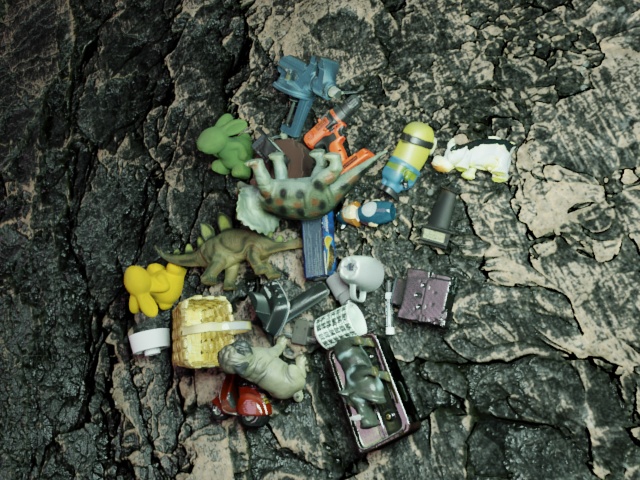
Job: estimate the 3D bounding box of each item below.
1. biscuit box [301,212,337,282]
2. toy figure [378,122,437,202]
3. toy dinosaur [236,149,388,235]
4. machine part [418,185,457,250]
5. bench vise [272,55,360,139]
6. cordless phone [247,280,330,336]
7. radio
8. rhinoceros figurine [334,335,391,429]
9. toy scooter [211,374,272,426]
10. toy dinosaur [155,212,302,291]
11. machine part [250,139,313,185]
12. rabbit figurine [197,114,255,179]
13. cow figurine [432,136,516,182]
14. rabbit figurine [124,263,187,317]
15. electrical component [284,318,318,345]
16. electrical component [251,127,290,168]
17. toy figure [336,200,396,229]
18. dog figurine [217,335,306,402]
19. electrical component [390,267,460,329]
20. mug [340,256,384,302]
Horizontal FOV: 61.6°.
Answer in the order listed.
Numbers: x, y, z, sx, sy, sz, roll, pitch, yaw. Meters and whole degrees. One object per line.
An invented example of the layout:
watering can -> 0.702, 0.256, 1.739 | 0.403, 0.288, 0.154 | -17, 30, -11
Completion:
biscuit box -> -0.003, -0.004, 1.309 | 0.063, 0.059, 0.202 | -12, 72, 28
toy figure -> 0.198, -0.180, 1.221 | 0.082, 0.089, 0.180 | 35, 94, 25
toy dinosaur -> -0.042, -0.110, 1.256 | 0.405, 0.131, 0.192 | 1, 112, 18
machine part -> 0.266, -0.050, 1.182 | 0.084, 0.039, 0.138 | 13, 86, 39
bench vise -> -0.042, -0.364, 1.394 | 0.224, 0.129, 0.240 | 32, 115, 22
cordless phone -> -0.074, 0.138, 1.310 | 0.184, 0.088, 0.147 | -29, 27, -6
radio -> 0.114, 0.321, 1.153 | 0.131, 0.073, 0.230 | -30, 65, 20
rhinoceros figurine -> 0.080, 0.286, 1.098 | 0.112, 0.073, 0.190 | -28, 64, 19
toy scooter -> -0.192, 0.377, 1.316 | 0.184, 0.075, 0.135 | -3, 78, 33
toy dinosaur -> -0.250, 0.031, 1.422 | 0.472, 0.105, 0.198 | -11, 65, 18
machine part -> -0.101, -0.181, 1.412 | 0.180, 0.056, 0.179 | -8, 73, 27
rabbit figurine -> -0.251, -0.256, 1.449 | 0.121, 0.170, 0.159 | 27, 93, 31
cow figurine -> 0.330, -0.183, 1.159 | 0.168, 0.068, 0.098 | 12, 78, 28
rabbit figurine -> -0.476, 0.127, 1.483 | 0.122, 0.173, 0.162 | 8, 78, 27
electrical component -> -0.043, 0.220, 1.299 | 0.094, 0.021, 0.063 | 4, 80, 31
electrical component -> -0.136, -0.234, 1.370 | 0.048, 0.074, 0.119 | -46, 64, 8
toy figure -> 0.102, -0.063, 1.268 | 0.155, 0.057, 0.064 | -3, 39, 31
dog figurine -> -0.132, 0.305, 1.222 | 0.172, 0.190, 0.121 | 39, 107, 28
electrical component -> 0.221, 0.122, 1.152 | 0.134, 0.058, 0.115 | 8, 80, 30
mug -> 0.084, 0.083, 1.211 | 0.081, 0.107, 0.109 | 10, 81, 32
